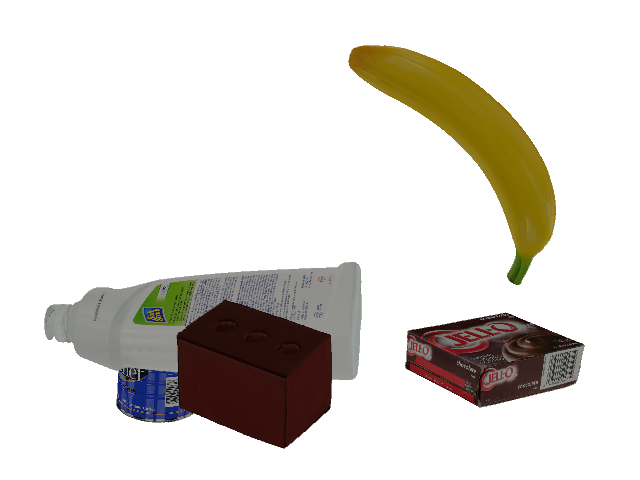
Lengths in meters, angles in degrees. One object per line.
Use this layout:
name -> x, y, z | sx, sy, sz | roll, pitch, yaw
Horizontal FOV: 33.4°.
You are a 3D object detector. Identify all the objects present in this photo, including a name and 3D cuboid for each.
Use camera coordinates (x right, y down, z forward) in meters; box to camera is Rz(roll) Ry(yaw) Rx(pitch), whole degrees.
banana -> 0.100, -0.064, 0.714 | 0.070, 0.198, 0.037 | -36, 1, 16
pudding box -> 0.138, 0.093, 0.852 | 0.113, 0.039, 0.090 | -4, 17, -35
bleach bottle -> -0.094, 0.063, 0.861 | 0.251, 0.068, 0.102 | 1, 33, 5
coffee can -> -0.196, 0.137, 1.306 | 0.103, 0.140, 0.103 | 5, 17, -2
foam brick -> -0.039, 0.077, 0.625 | 0.078, 0.051, 0.052 | 16, 28, 25
